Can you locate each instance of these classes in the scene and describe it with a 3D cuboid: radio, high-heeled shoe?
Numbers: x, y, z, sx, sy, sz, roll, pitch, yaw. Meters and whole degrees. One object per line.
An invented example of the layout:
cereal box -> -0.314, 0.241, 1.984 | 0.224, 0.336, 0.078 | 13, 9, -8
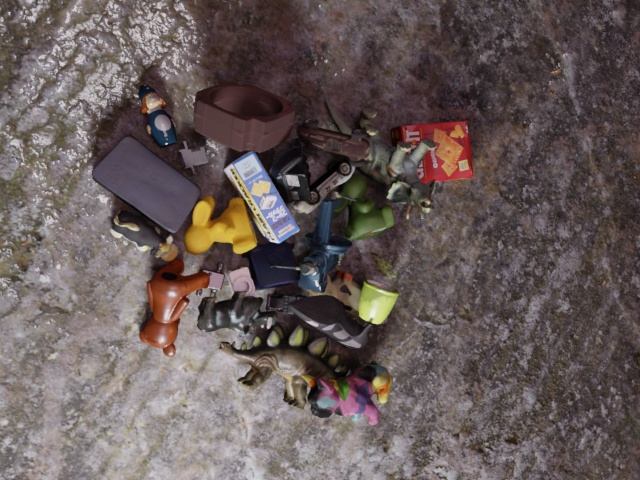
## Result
radio -> -0.401, -0.129, 1.261 | 0.229, 0.073, 0.131 | 38, 78, -17
high-heeled shoe -> 0.019, 0.212, 1.355 | 0.249, 0.145, 0.086 | 20, 53, -14

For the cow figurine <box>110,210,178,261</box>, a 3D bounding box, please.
cow figurine -> -0.402, -0.009, 1.248 | 0.167, 0.098, 0.068 | 31, 74, -16

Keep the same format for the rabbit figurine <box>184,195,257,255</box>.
rabbit figurine -> -0.251, -0.026, 1.294 | 0.173, 0.122, 0.162 | -21, 105, 1

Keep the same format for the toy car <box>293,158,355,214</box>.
toy car -> 0.013, -0.143, 1.399 | 0.202, 0.074, 0.056 | -42, 111, -14

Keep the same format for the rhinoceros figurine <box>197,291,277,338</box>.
rhinoceros figurine -> -0.193, 0.175, 1.265 | 0.190, 0.073, 0.112 | 1, 81, -27

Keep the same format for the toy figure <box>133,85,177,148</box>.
toy figure -> -0.386, -0.297, 1.273 | 0.064, 0.058, 0.154 | -29, 101, -56

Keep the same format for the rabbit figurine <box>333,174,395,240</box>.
rabbit figurine -> 0.095, -0.088, 1.428 | 0.159, 0.121, 0.170 | -16, 78, -11

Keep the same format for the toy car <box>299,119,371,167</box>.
toy car -> 0.031, -0.246, 1.358 | 0.053, 0.202, 0.089 | -48, 149, -48

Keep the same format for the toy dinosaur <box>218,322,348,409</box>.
toy dinosaur -> -0.047, 0.325, 1.373 | 0.471, 0.105, 0.198 | 28, 77, -28

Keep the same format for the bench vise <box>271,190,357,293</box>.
bench vise -> 0.007, -0.001, 1.312 | 0.223, 0.129, 0.240 | -10, 114, -59

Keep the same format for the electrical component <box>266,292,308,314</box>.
electrical component -> -0.070, 0.160, 1.353 | 0.119, 0.075, 0.047 | 7, 89, 9

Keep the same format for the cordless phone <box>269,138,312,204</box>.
cordless phone -> -0.064, -0.196, 1.317 | 0.089, 0.146, 0.184 | -1, 59, 8

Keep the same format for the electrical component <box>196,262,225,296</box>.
electrical component -> -0.272, 0.097, 1.333 | 0.063, 0.021, 0.094 | 17, 86, -18

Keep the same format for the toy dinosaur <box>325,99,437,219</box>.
toy dinosaur -> 0.161, -0.210, 1.409 | 0.131, 0.405, 0.192 | -28, 145, -41

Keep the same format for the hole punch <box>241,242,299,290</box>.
hole punch -> -0.118, 0.065, 1.354 | 0.142, 0.092, 0.115 | -11, 91, -15

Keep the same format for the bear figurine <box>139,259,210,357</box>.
bear figurine -> -0.350, 0.163, 1.271 | 0.132, 0.120, 0.195 | -31, 136, -57

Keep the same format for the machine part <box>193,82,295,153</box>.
machine part -> -0.178, -0.287, 1.256 | 0.201, 0.201, 0.087 | 26, 124, 17

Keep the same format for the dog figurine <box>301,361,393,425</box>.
dog figurine -> 0.062, 0.362, 1.333 | 0.219, 0.109, 0.191 | 37, 68, -28

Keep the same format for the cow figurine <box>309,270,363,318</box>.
cow figurine -> 0.050, 0.147, 1.415 | 0.195, 0.085, 0.127 | 30, 80, -21
